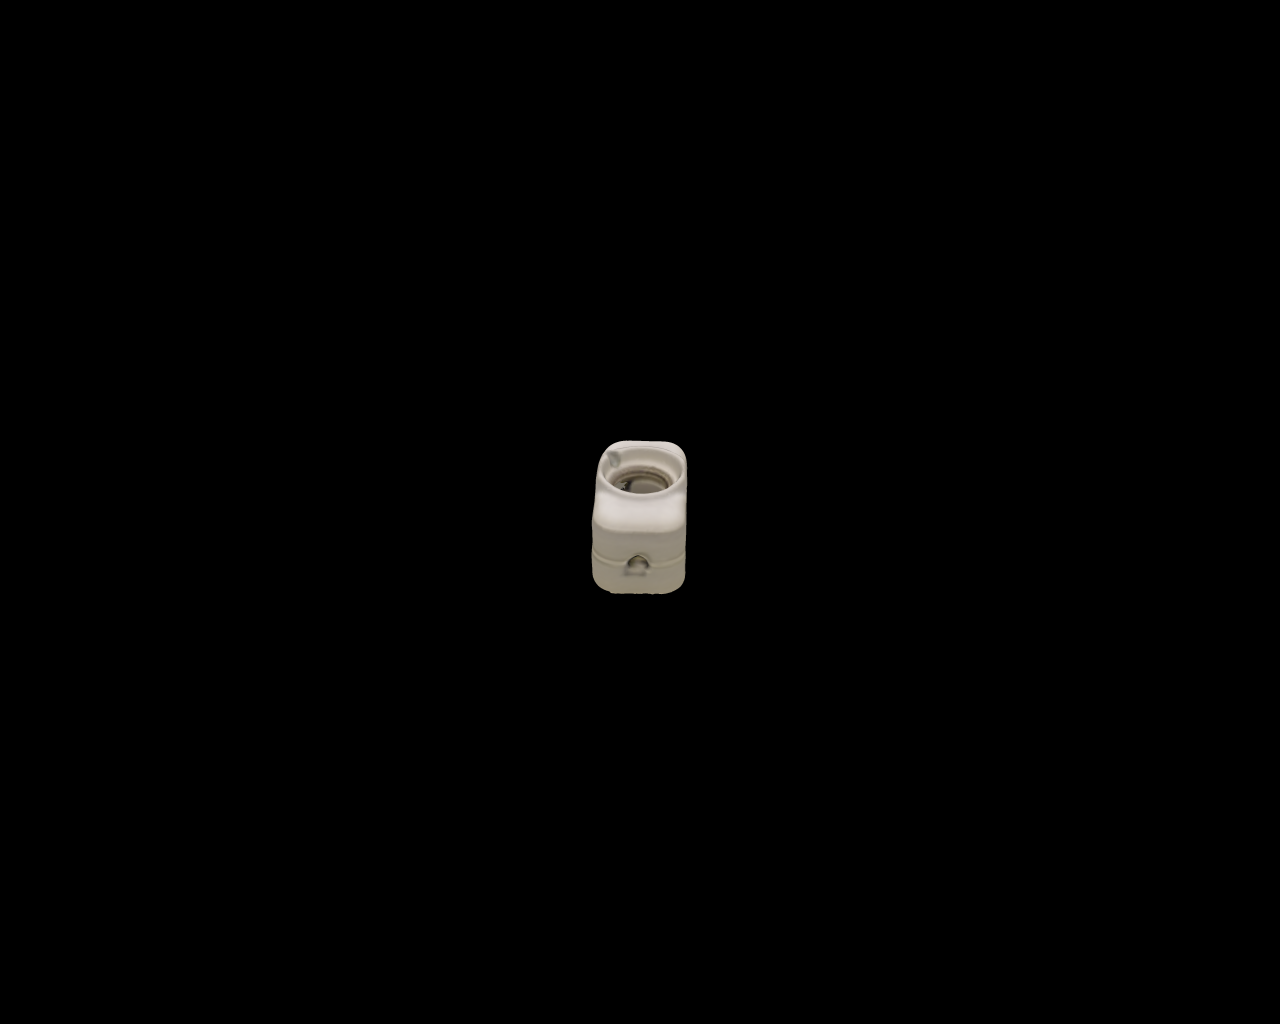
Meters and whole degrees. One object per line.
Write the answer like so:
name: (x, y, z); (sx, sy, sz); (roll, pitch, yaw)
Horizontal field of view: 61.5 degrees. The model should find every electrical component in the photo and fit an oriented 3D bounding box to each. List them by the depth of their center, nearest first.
electrical component: (0.001, -0.003, 0.650); (0.054, 0.059, 0.095); (1, 35, 2)
